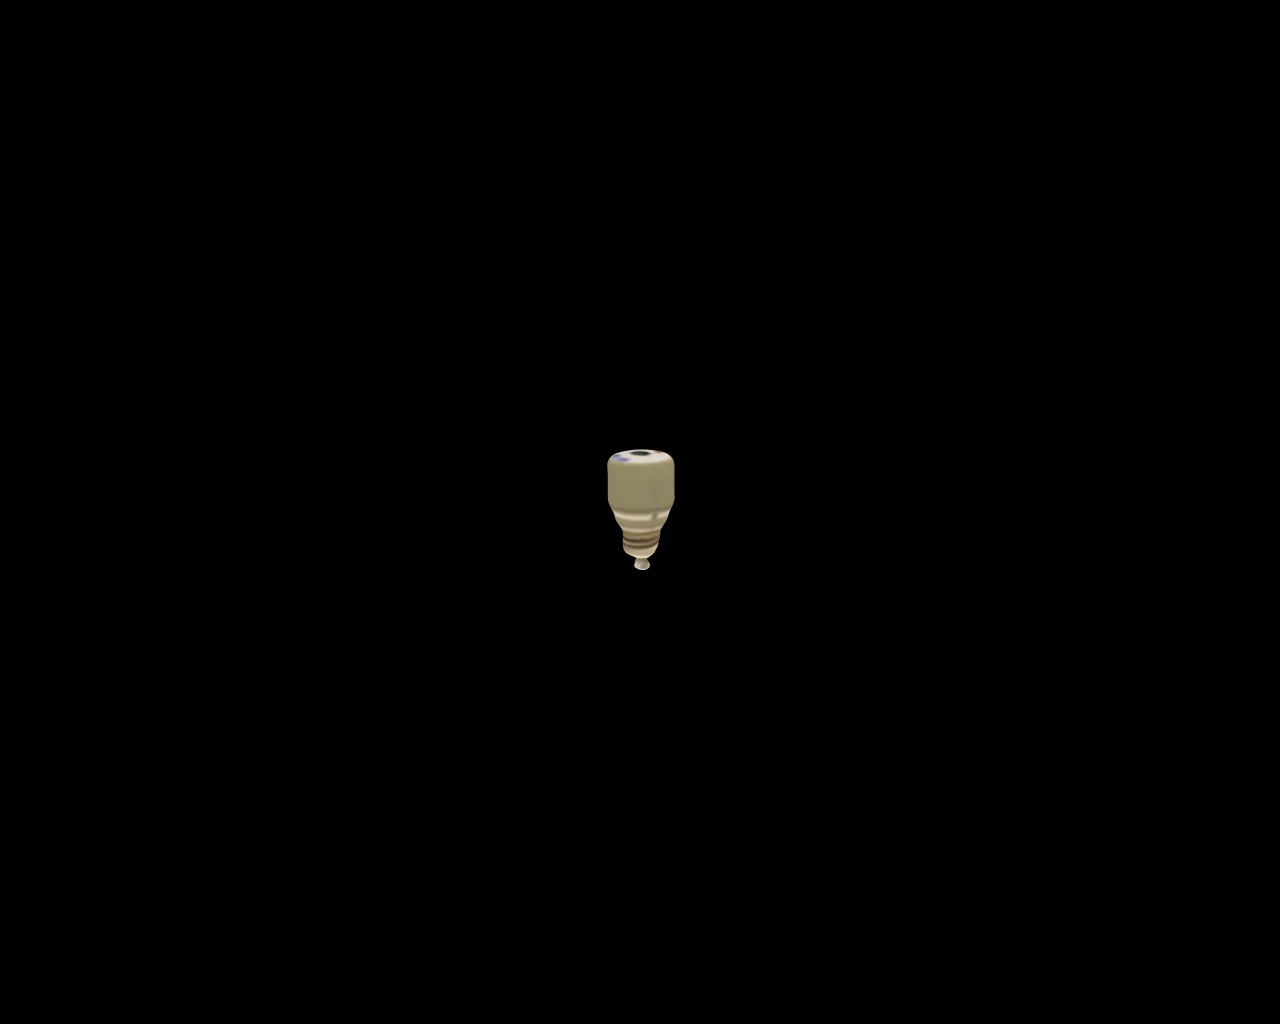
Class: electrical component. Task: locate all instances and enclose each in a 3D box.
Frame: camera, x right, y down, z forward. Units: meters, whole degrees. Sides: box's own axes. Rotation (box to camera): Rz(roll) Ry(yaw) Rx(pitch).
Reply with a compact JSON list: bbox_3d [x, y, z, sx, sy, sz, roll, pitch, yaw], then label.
[{"bbox_3d":[0.001,-0.003,0.650,0.040,0.078,0.040,0,15,0],"label":"electrical component"}]
